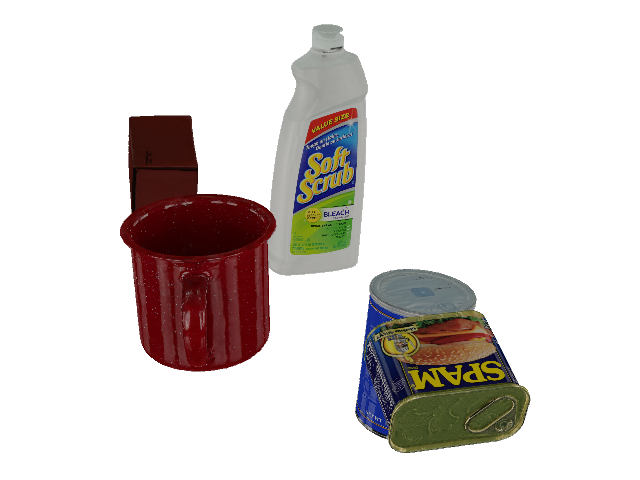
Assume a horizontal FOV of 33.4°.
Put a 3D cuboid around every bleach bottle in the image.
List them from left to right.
[{"bbox_3d":[-0.005,-0.091,1.075,0.102,0.251,0.068,-5,28,-14],"label":"bleach bottle"}]

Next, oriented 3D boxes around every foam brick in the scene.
[{"bbox_3d":[-0.128,-0.060,0.862,0.053,0.051,0.078,-1,38,-11],"label":"foam brick"}]

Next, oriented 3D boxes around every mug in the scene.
[{"bbox_3d":[-0.071,0.032,0.644,0.093,0.081,0.117,-3,26,-4],"label":"mug"}]

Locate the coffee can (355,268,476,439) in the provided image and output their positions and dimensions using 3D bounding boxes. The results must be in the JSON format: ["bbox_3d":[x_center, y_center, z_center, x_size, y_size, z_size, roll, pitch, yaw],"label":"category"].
[{"bbox_3d":[0.092,0.112,1.046,0.103,0.140,0.103,5,22,-2],"label":"coffee can"}]

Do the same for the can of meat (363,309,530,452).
[{"bbox_3d":[0.088,0.100,0.775,0.102,0.057,0.084,-5,39,-12],"label":"can of meat"}]
